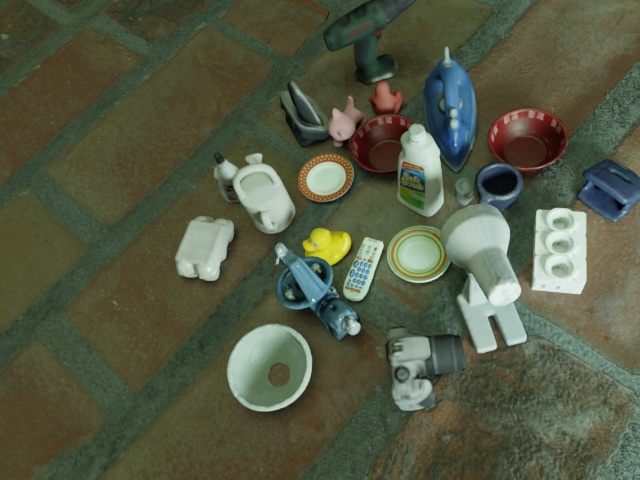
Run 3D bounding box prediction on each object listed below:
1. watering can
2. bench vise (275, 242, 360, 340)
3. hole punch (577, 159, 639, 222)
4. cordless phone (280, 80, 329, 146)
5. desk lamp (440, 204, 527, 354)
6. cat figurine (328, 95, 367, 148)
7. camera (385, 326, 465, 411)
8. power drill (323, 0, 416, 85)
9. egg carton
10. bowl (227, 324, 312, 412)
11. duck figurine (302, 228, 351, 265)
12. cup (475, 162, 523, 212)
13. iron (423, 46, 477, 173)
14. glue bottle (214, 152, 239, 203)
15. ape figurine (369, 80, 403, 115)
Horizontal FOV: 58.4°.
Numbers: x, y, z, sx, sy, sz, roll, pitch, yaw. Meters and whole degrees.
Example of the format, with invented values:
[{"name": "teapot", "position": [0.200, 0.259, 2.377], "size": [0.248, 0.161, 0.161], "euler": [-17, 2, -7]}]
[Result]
[{"name": "watering can", "position": [-0.129, -0.107, 1.232], "size": [0.101, 0.194, 0.172], "euler": [-35, 60, -6]}, {"name": "bench vise", "position": [-0.004, 0.086, 1.084], "size": [0.206, 0.220, 0.121], "euler": [21, 69, 23]}, {"name": "hole punch", "position": [0.576, -0.110, 1.125], "size": [0.101, 0.091, 0.108], "euler": [-40, 61, -9]}, {"name": "cordless phone", "position": [-0.046, -0.323, 1.333], "size": [0.094, 0.185, 0.147], "euler": [-31, 60, -4]}, {"name": "desk lamp", "position": [0.300, 0.068, 1.025], "size": [0.118, 0.214, 0.203], "euler": [-18, 60, 4]}, {"name": "cat figurine", "position": [0.058, -0.272, 1.320], "size": [0.067, 0.118, 0.128], "euler": [11, 66, 19]}, {"name": "camera", "position": [0.192, 0.222, 1.033], "size": [0.136, 0.101, 0.143], "euler": [-8, 61, 9]}, {"name": "power drill", "position": [0.129, -0.479, 1.360], "size": [0.229, 0.209, 0.075], "euler": [-20, 60, 3]}, {"name": "egg carton", "position": [-0.254, 0.017, 1.268], "size": [0.107, 0.069, 0.150], "euler": [8, 65, 17]}, {"name": "bowl", "position": [-0.089, 0.252, 1.100], "size": [0.167, 0.075, 0.167], "euler": [-6, 61, 11]}, {"name": "duck figurine", "position": [0.011, 0.004, 1.202], "size": [0.104, 0.086, 0.077], "euler": [-22, 60, 1]}, {"name": "cup", "position": [0.354, -0.088, 1.164], "size": [0.091, 0.095, 0.118], "euler": [31, 73, 26]}, {"name": "iron", "position": [0.290, -0.292, 1.261], "size": [0.118, 0.142, 0.258], "euler": [-6, 61, 11]}, {"name": "glue bottle", "position": [-0.202, -0.142, 1.280], "size": [0.078, 0.173, 0.037], "euler": [-7, 61, 10]}, {"name": "ape figurine", "position": [0.151, -0.337, 1.347], "size": [0.077, 0.092, 0.076], "euler": [10, 65, 18]}]
